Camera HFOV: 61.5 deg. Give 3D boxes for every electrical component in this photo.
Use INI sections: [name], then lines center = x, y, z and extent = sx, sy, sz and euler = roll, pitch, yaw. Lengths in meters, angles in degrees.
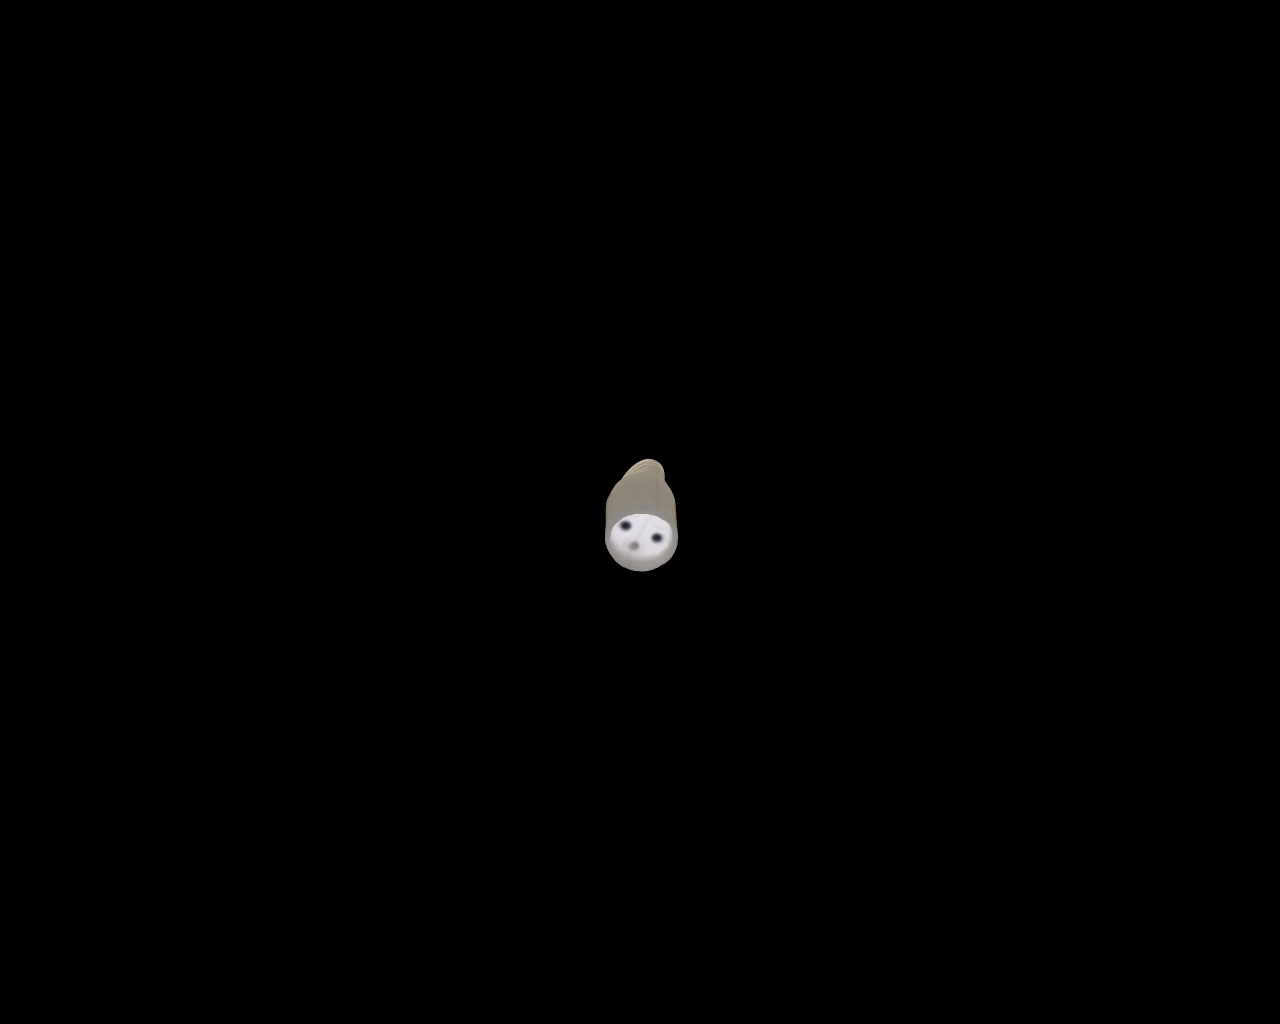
[electrical component]
center = 0.001, -0.003, 0.650
extent = 0.043, 0.043, 0.081
euler = 0, 30, 0
